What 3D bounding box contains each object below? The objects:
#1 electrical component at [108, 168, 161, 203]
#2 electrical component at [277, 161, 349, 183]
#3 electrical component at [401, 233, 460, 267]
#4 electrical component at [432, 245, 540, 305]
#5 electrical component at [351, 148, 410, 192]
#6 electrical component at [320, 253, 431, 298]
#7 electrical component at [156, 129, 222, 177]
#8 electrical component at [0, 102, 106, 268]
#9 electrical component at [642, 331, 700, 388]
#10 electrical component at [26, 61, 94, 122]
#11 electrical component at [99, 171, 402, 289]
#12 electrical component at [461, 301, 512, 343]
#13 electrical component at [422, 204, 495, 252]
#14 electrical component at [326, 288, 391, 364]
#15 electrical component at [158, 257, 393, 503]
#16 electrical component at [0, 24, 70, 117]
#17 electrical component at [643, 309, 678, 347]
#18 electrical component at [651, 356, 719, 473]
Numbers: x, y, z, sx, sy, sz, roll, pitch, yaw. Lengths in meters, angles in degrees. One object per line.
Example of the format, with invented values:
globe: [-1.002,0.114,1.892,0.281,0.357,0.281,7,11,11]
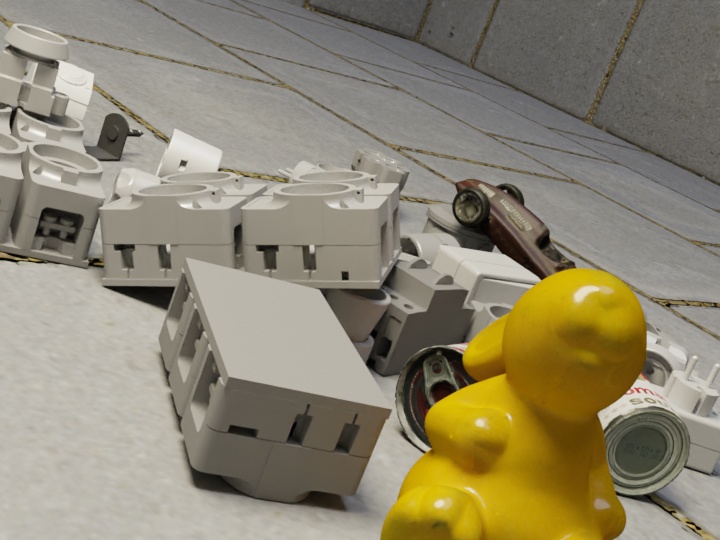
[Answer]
electrical component: [-0.164,-0.053,0.845,0.062,0.043,0.043,18,17,-16]
electrical component: [-0.047,-0.087,1.097,0.079,0.044,0.077,26,17,17]
electrical component: [0.056,-0.006,0.952,0.047,0.055,0.055,2,25,-39]
electrical component: [0.107,0.023,0.907,0.096,0.061,0.061,7,21,-39]
electrical component: [0.015,-0.093,1.170,0.058,0.057,0.078,13,18,-25]
electrical component: [0.000,0.000,0.843,0.099,0.064,0.099,20,17,-6]
electrical component: [-0.154,-0.092,0.966,0.047,0.055,0.055,21,16,-14]
electrical component: [-0.254,-0.076,0.777,0.105,0.060,0.186,13,19,-27]
electrical component: [0.236,0.085,0.881,0.078,0.058,0.057,26,14,17]
electrical component: [-0.273,-0.149,0.955,0.051,0.080,0.080,20,16,-24]
electrical component: [-0.071,-0.030,0.739,0.186,0.060,0.105,0,14,10]
electrical component: [0.106,0.061,0.794,0.050,0.055,0.089,17,17,-13]
electrical component: [0.100,-0.032,1.090,0.080,0.051,0.080,20,17,-6]
electrical component: [-0.009,0.037,0.732,0.045,0.055,0.045,20,16,-6]
electrical component: [-0.054,0.059,0.595,0.089,0.061,0.150,14,18,-23]
electrical component: [-0.249,-0.153,0.815,0.066,0.055,0.048,16,17,-19]
electrical component: [0.239,0.057,0.961,0.077,0.044,0.079,19,47,-9]
electrical component: [0.242,0.100,0.802,0.066,0.076,0.047,19,16,-9]
